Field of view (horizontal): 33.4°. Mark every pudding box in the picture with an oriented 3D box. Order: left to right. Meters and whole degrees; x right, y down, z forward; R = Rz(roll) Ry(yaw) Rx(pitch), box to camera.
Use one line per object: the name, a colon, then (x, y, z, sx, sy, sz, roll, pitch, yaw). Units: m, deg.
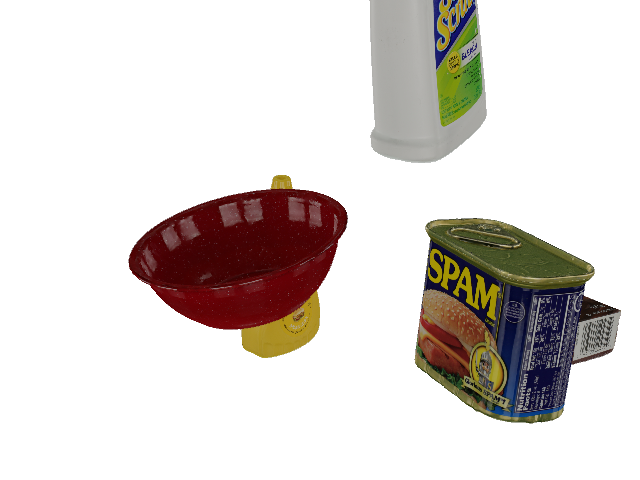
pudding box: (0.150, 0.063, 0.792, 0.113, 0.039, 0.090, -7, 20, -33)

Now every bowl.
bowl: (-0.055, 0.019, 0.782, 0.162, 0.055, 0.162, -10, 25, 5)

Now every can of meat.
can of meat: (0.096, 0.042, 0.586, 0.057, 0.084, 0.102, -3, 19, -26)

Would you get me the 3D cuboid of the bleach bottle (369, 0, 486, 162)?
bleach bottle: (0.071, -0.190, 0.776, 0.068, 0.251, 0.102, 15, 37, 34)

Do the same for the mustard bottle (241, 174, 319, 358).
mustard bottle: (-0.041, 0.023, 1.131, 0.058, 0.192, 0.096, 22, 31, 40)
